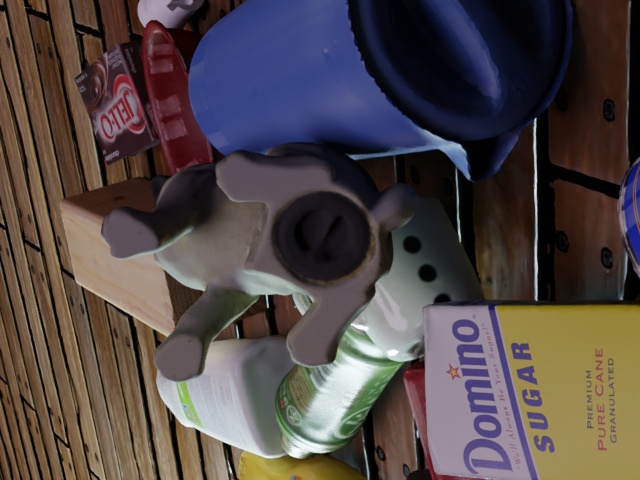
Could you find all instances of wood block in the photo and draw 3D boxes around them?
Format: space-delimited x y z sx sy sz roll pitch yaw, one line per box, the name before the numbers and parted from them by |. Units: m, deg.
wood block | -0.145 0.011 0.959 0.206 0.090 0.090 20 124 52

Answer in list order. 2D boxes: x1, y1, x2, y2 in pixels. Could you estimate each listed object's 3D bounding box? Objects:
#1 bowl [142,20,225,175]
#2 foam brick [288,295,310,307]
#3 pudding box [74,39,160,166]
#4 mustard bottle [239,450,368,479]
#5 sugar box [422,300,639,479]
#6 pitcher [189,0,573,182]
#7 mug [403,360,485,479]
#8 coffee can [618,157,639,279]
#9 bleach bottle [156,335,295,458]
bowl | -0.085 -0.094 0.817 0.162 0.055 0.162 163 90 -72
foam brick | -0.005 0.001 0.771 0.078 0.051 0.053 64 149 9
pudding box | -0.175 -0.125 0.974 0.114 0.039 0.090 -15 95 59
mustard bottle | 0.004 0.224 0.885 0.192 0.058 0.096 -4 105 58
sugar box | 0.137 0.076 0.530 0.177 0.048 0.093 -4 89 34
pitcher | 0.014 -0.116 0.608 0.144 0.149 0.243 32 163 -23
mug | 0.100 0.106 0.650 0.117 0.093 0.081 6 -113 -84
coffee can | 0.193 -0.030 0.394 0.103 0.102 0.140 59 148 16
bleach bottle | -0.095 0.132 0.982 0.251 0.068 0.102 -1 105 60
